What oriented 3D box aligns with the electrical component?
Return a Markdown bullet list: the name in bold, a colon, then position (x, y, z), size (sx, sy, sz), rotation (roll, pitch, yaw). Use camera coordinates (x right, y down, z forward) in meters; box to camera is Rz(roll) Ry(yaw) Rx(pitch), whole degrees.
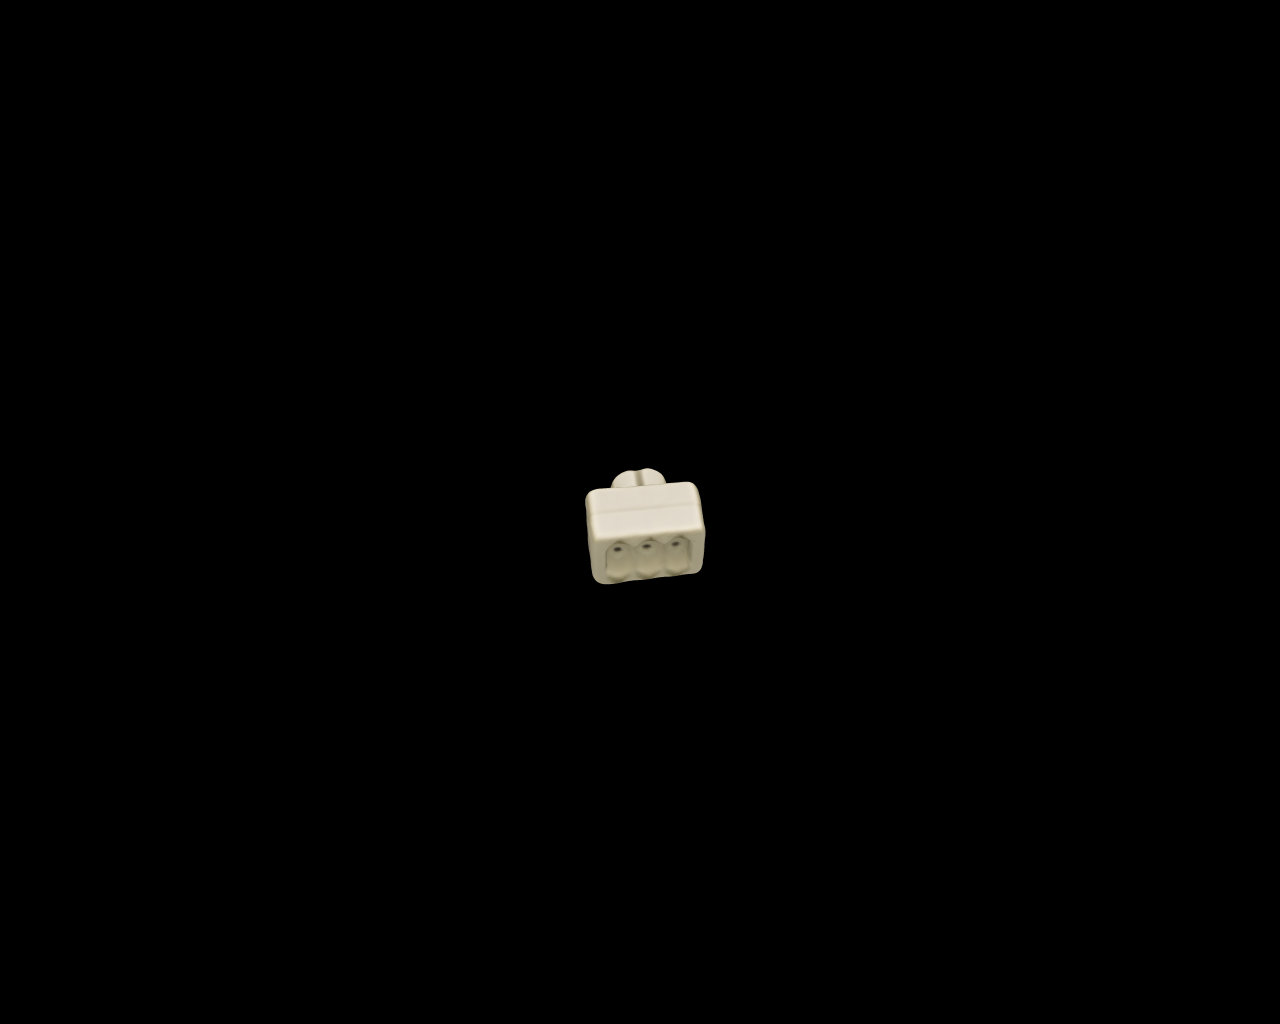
- **electrical component**: position (0.001, -0.003, 0.650), size (0.066, 0.077, 0.047), rotation (-5, -37, -4)
